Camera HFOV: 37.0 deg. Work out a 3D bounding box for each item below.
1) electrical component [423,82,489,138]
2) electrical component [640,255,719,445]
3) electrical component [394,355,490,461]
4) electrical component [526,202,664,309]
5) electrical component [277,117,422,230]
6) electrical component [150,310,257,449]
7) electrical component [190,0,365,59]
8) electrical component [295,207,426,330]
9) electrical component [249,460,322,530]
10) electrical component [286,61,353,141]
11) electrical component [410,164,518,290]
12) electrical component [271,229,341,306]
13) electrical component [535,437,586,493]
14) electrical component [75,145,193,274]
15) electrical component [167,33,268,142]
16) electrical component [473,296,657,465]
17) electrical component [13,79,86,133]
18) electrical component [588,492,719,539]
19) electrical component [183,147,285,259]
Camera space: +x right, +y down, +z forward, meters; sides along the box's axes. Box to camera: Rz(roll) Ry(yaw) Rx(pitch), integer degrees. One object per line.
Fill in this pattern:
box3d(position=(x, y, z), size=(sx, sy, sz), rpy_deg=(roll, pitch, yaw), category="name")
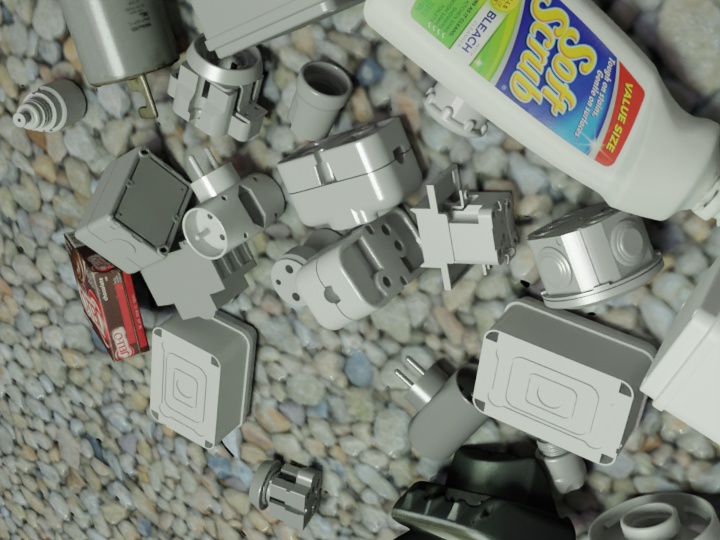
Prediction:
box3d(position=(0.075, -0.122, 0.709), size=(0.048, 0.048, 0.062), rpy_deg=(37, 112, 11), category="electrical component")
box3d(position=(0.223, 0.040, 0.651), size=(0.057, 0.113, 0.078), rpy_deg=(33, 130, 11), category="electrical component")
box3d(position=(0.061, 0.099, 0.843), size=(0.079, 0.044, 0.077), rpy_deg=(42, 131, 7), category="electrical component")
box3d(position=(0.151, -0.010, 0.696), size=(0.080, 0.080, 0.051), rpy_deg=(-15, 101, 39), category="electrical component")
box3d(position=(-0.006, -0.068, 0.787), size=(0.095, 0.054, 0.059), rpy_deg=(-11, 109, 38), category="electrical component")
box3d(position=(-0.141, 0.093, 0.971), size=(0.078, 0.057, 0.113), rpy_deg=(25, 127, 21), category="electrical component")
box3d(position=(-0.039, -0.190, 0.703), size=(0.109, 0.109, 0.056), rpy_deg=(-13, 105, 39), category="electrical component")
box3d(position=(0.000, 0.000, 0.794), size=(0.059, 0.095, 0.053), rpy_deg=(-28, 97, 42), category="electrical component")
box3d(position=(-0.069, 0.204, 0.994), size=(0.055, 0.048, 0.066), rpy_deg=(16, 124, 17), category="electrical component")
box3d(position=(-0.031, -0.122, 0.784), size=(0.040, 0.040, 0.046), rpy_deg=(38, 137, 10), category="electrical component")
box3d(position=(0.076, -0.030, 0.761), size=(0.064, 0.042, 0.081), rpy_deg=(2, 117, 30), category="electrical component")
box3d(position=(-0.038, -0.002, 0.846), size=(0.045, 0.055, 0.045), rpy_deg=(17, 124, 27), category="electrical component")
box3d(position=(0.148, 0.135, 0.810), size=(0.035, 0.035, 0.061), rpy_deg=(-6, 110, 37), category="electrical component")
box3d(position=(-0.188, -0.054, 0.900), size=(0.061, 0.096, 0.062), rpy_deg=(-21, 132, 40), category="electrical component")
box3d(position=(-0.105, -0.142, 0.811), size=(0.078, 0.058, 0.057), rpy_deg=(34, 133, 14), category="electrical component")
box3d(position=(0.145, 0.076, 0.763), size=(0.113, 0.057, 0.078), rpy_deg=(22, 126, 23), category="electrical component")
box3d(position=(-0.268, -0.137, 0.917), size=(0.040, 0.078, 0.040), rpy_deg=(7, 113, 17), category="electrical component")
box3d(position=(0.213, 0.202, 0.765), size=(0.099, 0.099, 0.064), rpy_deg=(-10, 103, 38), category="electrical component")
box3d(position=(-0.108, -0.059, 0.847), size=(0.043, 0.077, 0.079), rpy_deg=(-22, 101, 41), category="electrical component")
